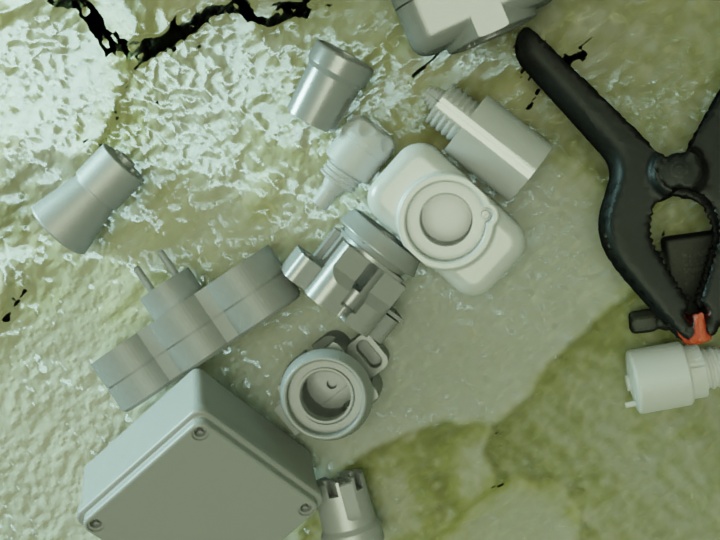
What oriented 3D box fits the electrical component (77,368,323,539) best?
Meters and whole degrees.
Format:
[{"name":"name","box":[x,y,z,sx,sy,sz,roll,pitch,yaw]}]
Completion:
[{"name":"electrical component","box":[-0.099,0.135,0.670,0.109,0.056,0.109,-41,118,13]}]

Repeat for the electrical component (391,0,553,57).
[{"name":"electrical component","box":[0.068,-0.167,0.639,0.095,0.053,0.059,-23,95,8]}]

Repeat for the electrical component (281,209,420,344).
[{"name":"electrical component","box":[0.000,0.000,0.664,0.078,0.058,0.057,36,96,-20]}]

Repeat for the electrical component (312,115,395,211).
[{"name":"electrical component","box":[-0.008,-0.064,0.669,0.035,0.035,0.061,38,102,0]}]

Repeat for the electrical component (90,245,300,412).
[{"name":"electrical component","box":[-0.114,0.023,0.681,0.138,0.052,0.073,-34,93,8]}]

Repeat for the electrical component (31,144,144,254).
[{"name":"electrical component","box":[-0.170,-0.048,0.684,0.044,0.044,0.065,45,94,-1]}]

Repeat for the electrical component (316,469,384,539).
[{"name":"electrical component","box":[-0.009,0.156,0.695,0.040,0.040,0.046,-14,91,7]}]

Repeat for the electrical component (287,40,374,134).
[{"name":"electrical component","box":[-0.020,-0.112,0.662,0.040,0.040,0.046,30,104,1]}]

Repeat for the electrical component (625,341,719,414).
[{"name":"electrical component","box":[0.200,0.064,0.663,0.078,0.040,0.040,-11,96,6]}]

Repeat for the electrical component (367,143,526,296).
[{"name":"electrical component","box":[0.053,-0.031,0.655,0.095,0.059,0.053,42,99,-1]}]

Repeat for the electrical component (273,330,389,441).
[{"name":"electrical component","box":[-0.019,0.074,0.676,0.078,0.057,0.058,-39,92,9]}]

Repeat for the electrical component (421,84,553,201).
[{"name":"electrical component","box":[0.072,-0.084,0.655,0.081,0.043,0.043,38,99,0]}]
